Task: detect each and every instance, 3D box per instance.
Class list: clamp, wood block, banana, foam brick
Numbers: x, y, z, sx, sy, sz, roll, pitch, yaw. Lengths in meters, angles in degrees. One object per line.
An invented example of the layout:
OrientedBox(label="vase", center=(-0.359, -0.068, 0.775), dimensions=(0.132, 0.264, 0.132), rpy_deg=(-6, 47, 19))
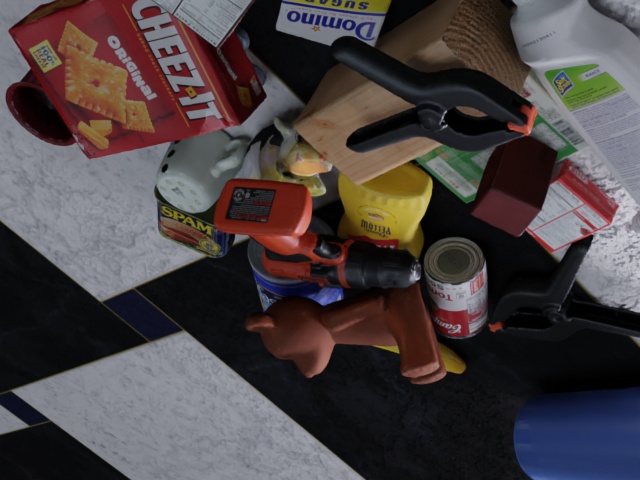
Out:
OrientedBox(label="clamp", center=(0.271, 0.075, 1.157), dimensions=(0.164, 0.036, 0.210), rpy_deg=(39, 146, -15))
OrientedBox(label="wood block", center=(0.083, -0.137, 0.963), dimensions=(0.090, 0.090, 0.207), rpy_deg=(41, 144, -19))
OrientedBox(label="clamp", center=(0.087, -0.116, 0.870), dimensions=(0.172, 0.039, 0.120), rpy_deg=(2, 144, 24))
OrientedBox(label="banana", center=(0.088, 0.127, 1.359), dimensions=(0.198, 0.037, 0.069), rpy_deg=(12, 161, 24))
OrientedBox(label="foam brick", center=(0.181, -0.053, 0.992), dimensions=(0.053, 0.078, 0.051), rpy_deg=(26, 145, -2))

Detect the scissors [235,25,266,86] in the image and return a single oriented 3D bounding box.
OrientedBox(label="scissors", center=(-0.149, -0.206, 1.101), dimensions=(0.202, 0.016, 0.096), rpy_deg=(21, 144, 9))

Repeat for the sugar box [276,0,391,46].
OrientedBox(label="sugar box", center=(0.022, -0.230, 0.895), dimensions=(0.093, 0.048, 0.176), rpy_deg=(15, 150, -3))

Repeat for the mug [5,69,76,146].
OrientedBox(label="mug", center=(-0.299, -0.165, 1.200), dimensions=(0.117, 0.081, 0.093), rpy_deg=(-4, 135, 38))

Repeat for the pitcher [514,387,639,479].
OrientedBox(label="pitcher", center=(0.355, 0.240, 1.237), dimensions=(0.144, 0.149, 0.243), rpy_deg=(7, 169, -42))

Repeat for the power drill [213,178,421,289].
OrientedBox(label="power drill", center=(-0.007, 0.001, 1.088), dimensions=(0.185, 0.057, 0.187), rpy_deg=(4, 160, 29))

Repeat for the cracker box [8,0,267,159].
OrientedBox(label="cracker box", center=(-0.185, -0.178, 1.075), dimensions=(0.214, 0.072, 0.164), rpy_deg=(-8, 122, 33))

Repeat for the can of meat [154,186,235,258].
OrientedBox(label="can of meat", center=(-0.149, -0.031, 1.297), dimensions=(0.102, 0.057, 0.084), rpy_deg=(24, 149, 7))

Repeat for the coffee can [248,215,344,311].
OrientedBox(label="coffee can", center=(-0.025, 0.050, 1.274), dimensions=(0.103, 0.102, 0.140), rpy_deg=(14, 144, 19))

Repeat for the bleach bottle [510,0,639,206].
OrientedBox(label="bleach bottle", center=(0.246, -0.129, 0.886), dimensions=(0.250, 0.068, 0.103), rpy_deg=(45, 140, -20))

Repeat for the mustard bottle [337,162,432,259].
OrientedBox(label="mustard bottle", center=(0.067, -0.011, 1.169), dimensions=(0.096, 0.058, 0.192), rpy_deg=(16, 145, 11))

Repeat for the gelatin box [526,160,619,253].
OrientedBox(label="gelatin box", center=(0.235, -0.033, 1.048), dimensions=(0.073, 0.030, 0.089), rpy_deg=(39, 145, -13))

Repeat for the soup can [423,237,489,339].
OrientedBox(label="soup can", center=(0.152, 0.053, 1.185), dimensions=(0.069, 0.068, 0.102), rpy_deg=(13, 143, 21))

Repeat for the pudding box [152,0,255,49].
OrientedBox(label="pudding box", center=(-0.096, -0.227, 0.916), dimensions=(0.090, 0.039, 0.114), rpy_deg=(35, 148, -13))
